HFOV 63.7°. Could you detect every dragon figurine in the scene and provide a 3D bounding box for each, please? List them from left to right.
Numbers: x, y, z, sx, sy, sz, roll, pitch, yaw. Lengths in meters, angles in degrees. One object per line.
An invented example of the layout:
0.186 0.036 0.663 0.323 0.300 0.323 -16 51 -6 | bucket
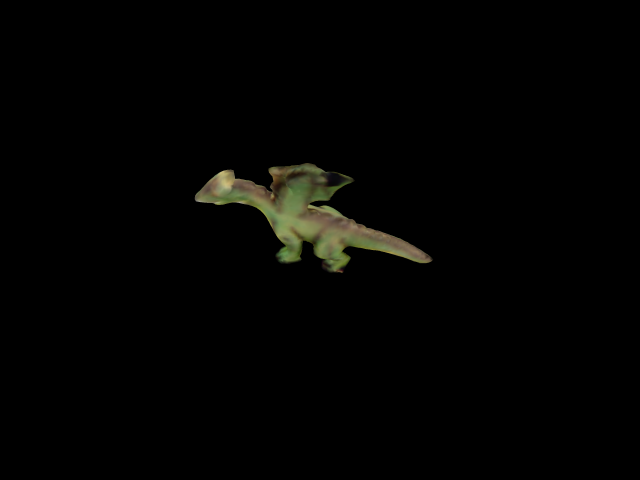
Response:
0.003 -0.043 0.850 0.410 0.124 0.238 8 -21 3 | dragon figurine
